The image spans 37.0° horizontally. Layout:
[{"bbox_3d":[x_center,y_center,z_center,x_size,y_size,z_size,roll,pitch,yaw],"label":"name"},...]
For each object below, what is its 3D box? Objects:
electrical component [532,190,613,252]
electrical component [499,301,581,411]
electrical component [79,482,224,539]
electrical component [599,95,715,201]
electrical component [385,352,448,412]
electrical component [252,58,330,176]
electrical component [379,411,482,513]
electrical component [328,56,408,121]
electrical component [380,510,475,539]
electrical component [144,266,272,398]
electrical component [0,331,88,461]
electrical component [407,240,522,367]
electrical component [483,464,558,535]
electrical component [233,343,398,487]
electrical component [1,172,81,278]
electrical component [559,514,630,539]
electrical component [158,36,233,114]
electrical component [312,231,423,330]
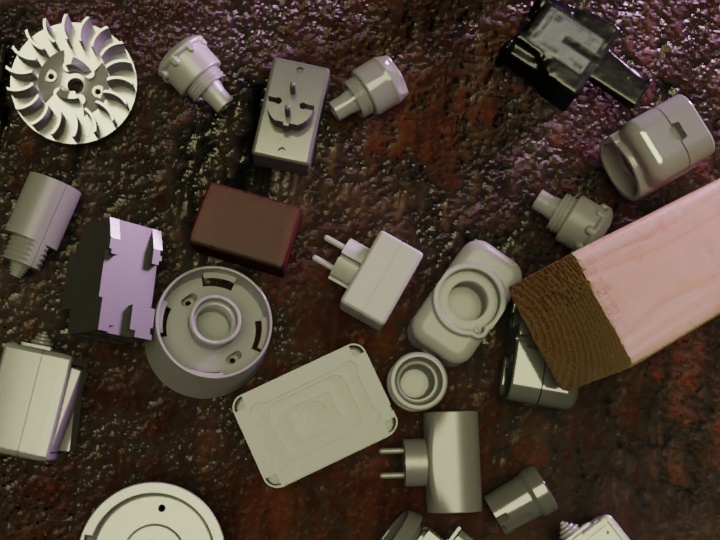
[{"bbox_3d":[0.170,-0.042,0.874,0.062,0.048,0.048,32,81,10],"label":"electrical component"},{"bbox_3d":[0.149,0.061,0.851,0.059,0.053,0.095,10,81,-1],"label":"electrical component"},{"bbox_3d":[-0.153,0.213,0.810,0.108,0.060,0.108,0,81,-2],"label":"electrical component"},{"bbox_3d":[0.232,-0.093,0.858,0.059,0.095,0.053,-29,83,-7],"label":"electrical component"},{"bbox_3d":[0.043,0.088,0.841,0.045,0.055,0.045,0,81,-2],"label":"electrical component"},{"bbox_3d":[-0.055,-0.128,0.861,0.047,0.075,0.083,12,81,-1],"label":"electrical component"},{"bbox_3d":[0.054,0.149,0.838,0.079,0.043,0.077,-1,81,-2],"label":"electrical component"},{"bbox_3d":[0.004,-0.145,0.883,0.062,0.043,0.043,-32,84,-6],"label":"electrical component"},{"bbox_3d":[0.044,0.221,0.820,0.057,0.058,0.078,38,81,1],"label":"electrical component"},{"bbox_3d":[-0.119,0.048,0.849,0.099,0.064,0.099,4,72,-13],"label":"electrical component"},{"bbox_3d":[-0.244,0.096,0.824,0.061,0.061,0.096,12,81,-1],"label":"electrical component"},{"bbox_3d":[0.083,0.027,0.851,0.054,0.059,0.095,35,81,3],"label":"electrical component"},{"bbox_3d":[0.125,0.180,0.839,0.046,0.040,0.040,-30,83,-2],"label":"electrical component"},{"bbox_3d":[-0.035,0.113,0.833,0.113,0.057,0.078,-25,83,-6],"label":"electrical component"},{"bbox_3d":[-0.258,-0.032,0.853,0.043,0.043,0.081,21,81,1],"label":"electrical component"},{"bbox_3d":[0.184,0.233,0.825,0.062,0.061,0.096,-36,76,-7],"label":"electrical component"},{"bbox_3d":[-0.130,-0.157,0.879,0.048,0.048,0.062,-42,92,-8],"label":"electrical component"},{"bbox_3d":[0.000,0.000,0.858,0.077,0.047,0.065,29,81,2],"label":"electrical component"}]
